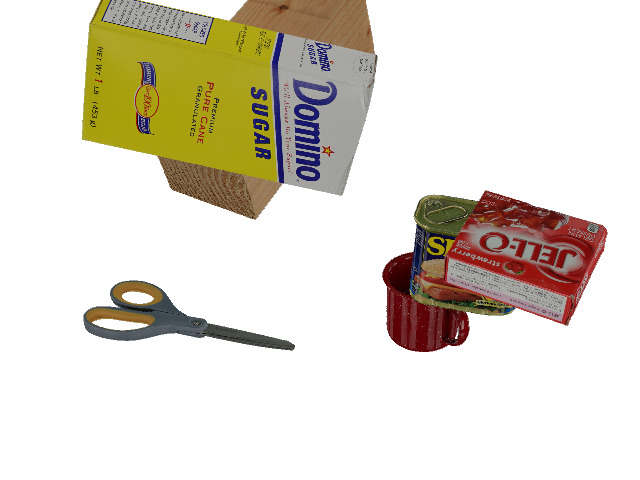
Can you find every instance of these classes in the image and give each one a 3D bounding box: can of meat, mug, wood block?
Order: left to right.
[{"bbox_3d":[-0.045,-0.130,0.903,0.091,0.205,0.090,20,-32,26],"label":"wood block"},{"bbox_3d":[0.124,0.076,1.197,0.093,0.081,0.117,-25,41,-31],"label":"mug"},{"bbox_3d":[0.130,0.015,0.938,0.102,0.084,0.057,10,34,11],"label":"can of meat"}]

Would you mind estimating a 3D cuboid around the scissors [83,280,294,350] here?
[{"bbox_3d":[-0.126,0.073,1.036,0.201,0.016,0.096,2,32,-4],"label":"scissors"}]

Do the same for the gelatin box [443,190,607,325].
[{"bbox_3d":[0.136,0.009,0.710,0.089,0.030,0.073,19,48,20],"label":"gelatin box"}]

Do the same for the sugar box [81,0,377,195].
[{"bbox_3d":[-0.059,-0.091,0.682,0.176,0.093,0.048,13,43,-2],"label":"sugar box"}]
